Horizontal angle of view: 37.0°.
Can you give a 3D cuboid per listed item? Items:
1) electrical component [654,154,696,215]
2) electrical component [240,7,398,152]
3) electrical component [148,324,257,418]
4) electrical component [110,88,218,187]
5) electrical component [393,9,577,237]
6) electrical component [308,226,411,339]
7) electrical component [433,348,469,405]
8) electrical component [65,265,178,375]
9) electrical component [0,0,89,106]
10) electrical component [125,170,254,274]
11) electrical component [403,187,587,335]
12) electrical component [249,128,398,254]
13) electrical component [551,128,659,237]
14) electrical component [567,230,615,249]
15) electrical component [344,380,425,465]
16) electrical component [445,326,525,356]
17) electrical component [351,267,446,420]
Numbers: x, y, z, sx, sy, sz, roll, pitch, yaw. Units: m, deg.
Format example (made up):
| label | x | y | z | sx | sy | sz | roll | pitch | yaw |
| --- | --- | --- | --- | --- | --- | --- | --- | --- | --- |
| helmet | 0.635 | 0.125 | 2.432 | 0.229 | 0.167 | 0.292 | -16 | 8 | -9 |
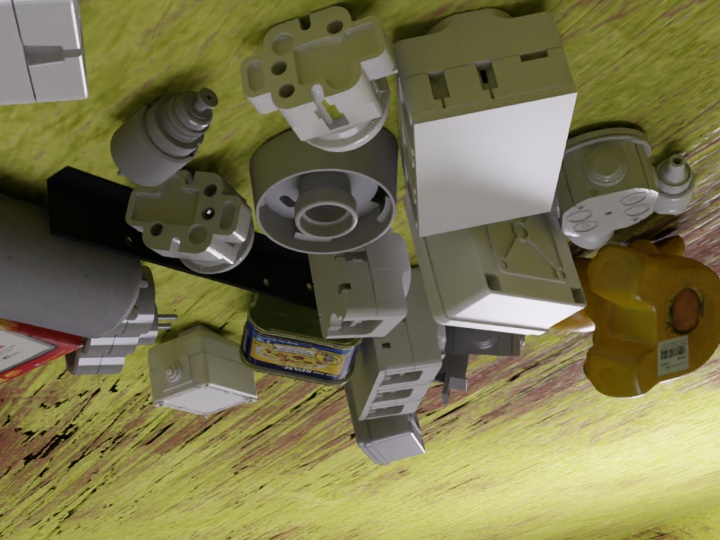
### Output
| label | x | y | z | sx | sy | sz | roll | pitch | yaw |
| --- | --- | --- | --- | --- | --- | --- | --- | --- | --- |
| electrical component | 0.233 | -0.067 | 0.802 | 0.035 | 0.035 | 0.061 | -12 | 155 | 4 |
| electrical component | -0.016 | -0.099 | 0.576 | 0.078 | 0.058 | 0.057 | -16 | 155 | 12 |
| electrical component | -0.146 | 0.089 | 0.966 | 0.062 | 0.061 | 0.096 | -21 | 156 | 22 |
| electrical component | -0.108 | -0.078 | 0.606 | 0.040 | 0.040 | 0.078 | 11 | 149 | -43 |
| electrical component | 0.071 | -0.085 | 0.643 | 0.089 | 0.061 | 0.150 | -11 | 158 | 0 |
| electrical component | 0.000 | 0.000 | 0.780 | 0.056 | 0.089 | 0.050 | -1 | 156 | -24 |
| electrical component | 0.078 | 0.086 | 1.056 | 0.064 | 0.081 | 0.042 | 10 | 160 | 8 |
| electrical component | -0.181 | 0.040 | 0.842 | 0.074 | 0.052 | 0.138 | 1 | 155 | -27 |
| electrical component | -0.155 | -0.116 | 0.473 | 0.059 | 0.053 | 0.095 | -6 | 158 | -12 |
| electrical component | -0.103 | -0.030 | 0.698 | 0.078 | 0.058 | 0.057 | 6 | 167 | 19 |
| electrical component | 0.095 | -0.015 | 0.764 | 0.109 | 0.108 | 0.056 | 9 | 148 | -40 |
| electrical component | -0.022 | -0.056 | 0.700 | 0.099 | 0.064 | 0.099 | -3 | 146 | -2 |
| electrical component | 0.170 | -0.062 | 0.760 | 0.080 | 0.051 | 0.080 | -9 | 158 | -4 |
| electrical component | 0.183 | -0.044 | 0.827 | 0.040 | 0.040 | 0.046 | -4 | 152 | -17 |
| electrical component | 0.023 | 0.132 | 1.087 | 0.056 | 0.108 | 0.108 | -16 | 158 | 5 |
| electrical component | 0.114 | 0.053 | 0.988 | 0.080 | 0.051 | 0.080 | 2 | 176 | 0 |
| electrical component | 0.030 | 0.068 | 0.959 | 0.062 | 0.089 | 0.150 | -7 | 158 | -10 |
